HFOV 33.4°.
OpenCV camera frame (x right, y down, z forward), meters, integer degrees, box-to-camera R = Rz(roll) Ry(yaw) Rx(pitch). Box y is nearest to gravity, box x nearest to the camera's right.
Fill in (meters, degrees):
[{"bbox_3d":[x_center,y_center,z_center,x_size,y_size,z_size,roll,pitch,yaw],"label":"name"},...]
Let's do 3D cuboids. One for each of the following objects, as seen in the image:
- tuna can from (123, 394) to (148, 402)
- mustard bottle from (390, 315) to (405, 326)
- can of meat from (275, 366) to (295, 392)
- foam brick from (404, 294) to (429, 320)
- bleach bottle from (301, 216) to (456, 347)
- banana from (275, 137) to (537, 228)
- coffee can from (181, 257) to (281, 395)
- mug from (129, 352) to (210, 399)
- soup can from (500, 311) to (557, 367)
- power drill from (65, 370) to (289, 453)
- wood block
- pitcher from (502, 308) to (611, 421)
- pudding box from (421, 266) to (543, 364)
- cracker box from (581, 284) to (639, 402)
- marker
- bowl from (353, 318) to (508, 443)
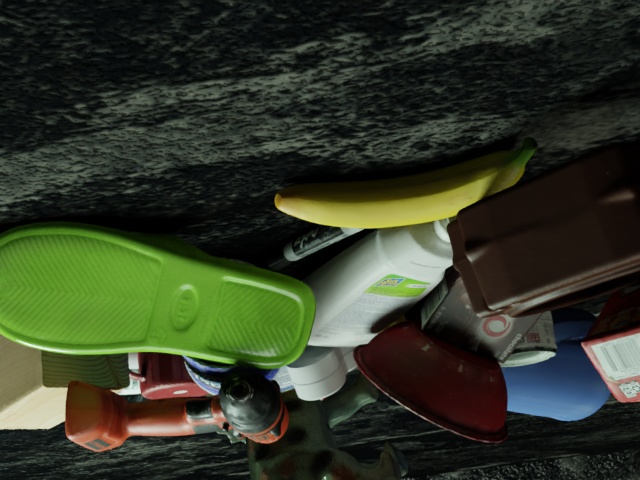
[{"bbox_3d":[-0.244,0.179,1.252,0.086,0.086,0.034,-2,159,-13],"label":"tuna can"},{"bbox_3d":[0.098,0.115,1.221,0.096,0.058,0.191,-14,160,14],"label":"mustard bottle"},{"bbox_3d":[-0.046,0.122,1.137,0.084,0.102,0.057,-21,112,28],"label":"can of meat"},{"bbox_3d":[0.120,0.054,1.057,0.053,0.051,0.078,-19,158,32],"label":"foam brick"},{"bbox_3d":[0.064,0.029,0.952,0.102,0.068,0.251,2,157,-28],"label":"bleach bottle"},{"bbox_3d":[0.068,-0.039,0.800,0.198,0.037,0.069,-13,142,15],"label":"banana"},{"bbox_3d":[-0.085,0.086,1.005,0.103,0.103,0.140,-6,161,-2],"label":"coffee can"},{"bbox_3d":[-0.159,0.119,1.109,0.117,0.081,0.093,8,157,-36],"label":"mug"},{"bbox_3d":[0.189,0.067,1.039,0.068,0.102,0.068,-6,162,-2],"label":"soup can"},{"bbox_3d":[-0.124,0.152,0.944,0.187,0.057,0.184,-2,161,5],"label":"power drill"},{"bbox_3d":[-0.278,0.129,1.087,0.090,0.091,0.207,6,158,-34],"label":"wood block"},{"bbox_3d":[0.221,0.124,1.173,0.242,0.149,0.145,12,-164,-45],"label":"pitcher"},{"bbox_3d":[0.155,0.047,0.955,0.090,0.039,0.114,24,120,-15],"label":"pudding box"},{"bbox_3d":[0.331,0.036,0.873,0.164,0.072,0.213,-24,-168,42],"label":"cracker box"},{"bbox_3d":[-0.006,0.001,0.911,0.020,0.020,0.121,9,156,-39],"label":"marker"},{"bbox_3d":[0.113,0.119,0.984,0.162,0.055,0.162,26,-168,-6],"label":"bowl"}]
